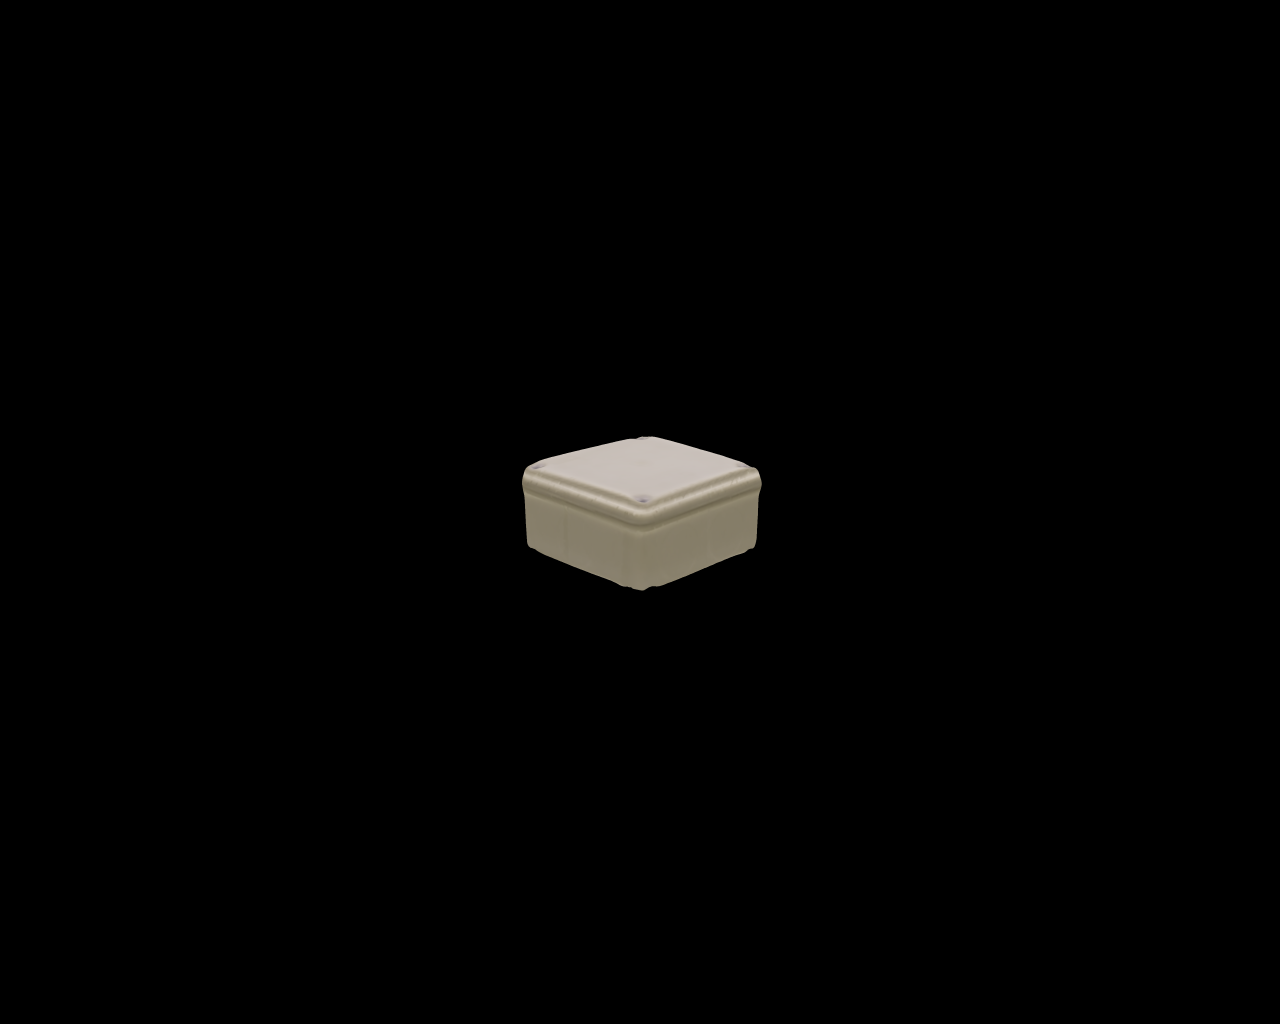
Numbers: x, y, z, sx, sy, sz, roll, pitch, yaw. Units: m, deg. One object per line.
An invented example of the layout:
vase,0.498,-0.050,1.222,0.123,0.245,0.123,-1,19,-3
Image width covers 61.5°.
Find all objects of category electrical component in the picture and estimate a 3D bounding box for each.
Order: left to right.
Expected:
electrical component,0.001,-0.003,0.650,0.109,0.056,0.109,-18,26,-41
